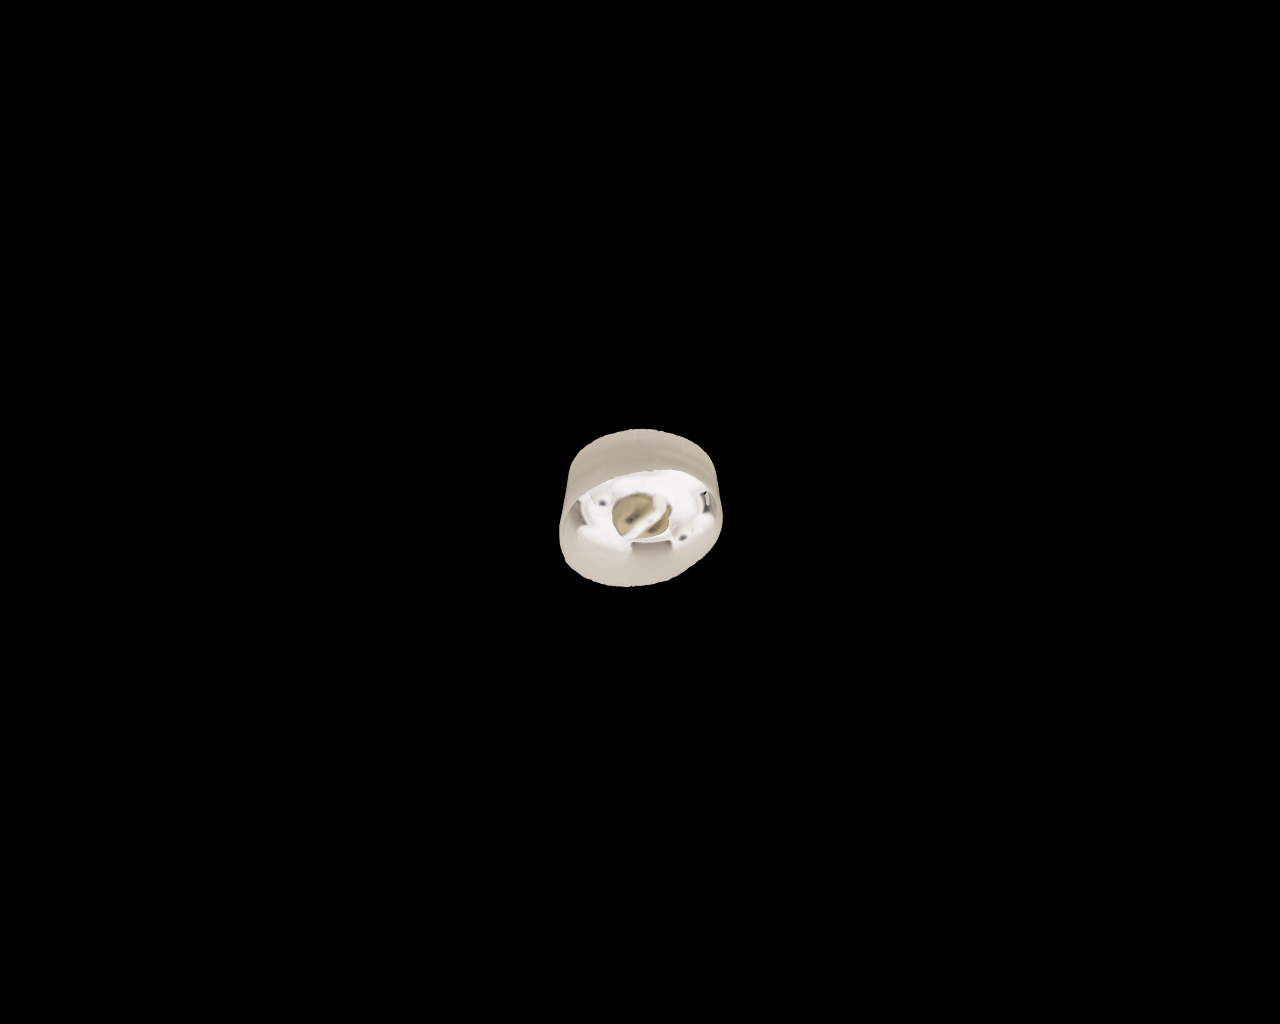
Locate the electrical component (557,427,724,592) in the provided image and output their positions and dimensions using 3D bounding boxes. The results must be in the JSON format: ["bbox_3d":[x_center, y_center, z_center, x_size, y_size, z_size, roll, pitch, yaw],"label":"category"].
[{"bbox_3d":[0.001,-0.003,0.650,0.099,0.064,0.099,0,-35,0],"label":"electrical component"}]
